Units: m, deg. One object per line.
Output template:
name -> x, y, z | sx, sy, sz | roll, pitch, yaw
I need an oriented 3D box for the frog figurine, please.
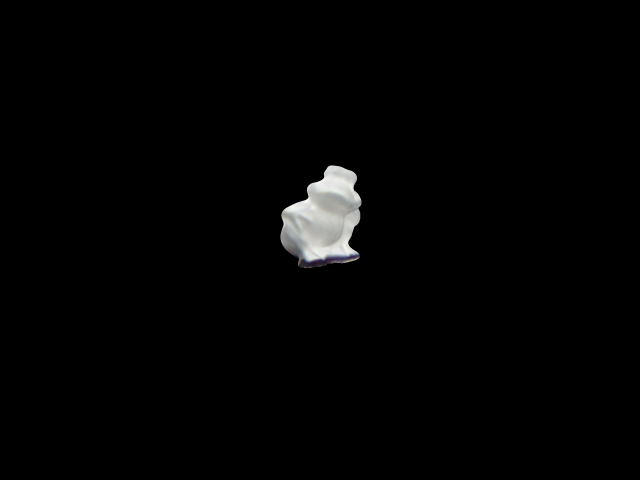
frog figurine -> 0.003, -0.043, 0.850 | 0.137, 0.159, 0.123 | -2, 6, -15
